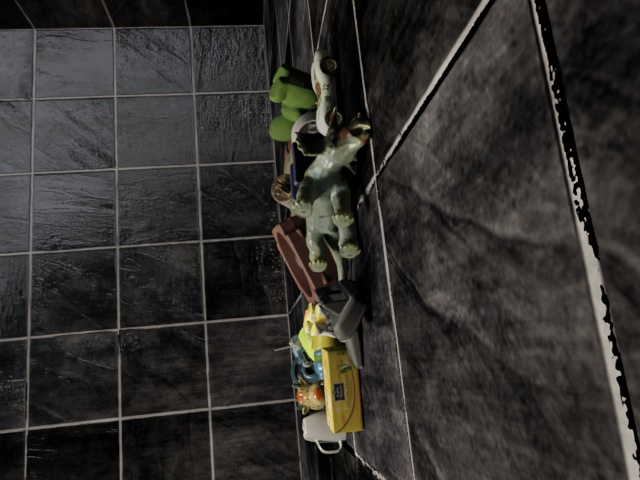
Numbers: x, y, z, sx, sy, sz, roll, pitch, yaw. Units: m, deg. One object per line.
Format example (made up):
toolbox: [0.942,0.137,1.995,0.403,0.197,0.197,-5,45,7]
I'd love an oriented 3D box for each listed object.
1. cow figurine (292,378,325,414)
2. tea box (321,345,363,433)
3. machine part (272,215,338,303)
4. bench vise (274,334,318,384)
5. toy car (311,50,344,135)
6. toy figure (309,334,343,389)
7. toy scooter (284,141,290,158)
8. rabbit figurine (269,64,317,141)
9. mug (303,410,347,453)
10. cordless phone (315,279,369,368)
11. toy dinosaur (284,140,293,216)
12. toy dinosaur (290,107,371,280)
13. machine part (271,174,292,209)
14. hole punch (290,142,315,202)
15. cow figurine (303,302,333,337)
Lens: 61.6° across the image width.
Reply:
cow figurine: [-0.006,0.393,1.371,0.194,0.127,0.085,102,160,-71]
tea box: [0.047,0.316,1.154,0.098,0.068,0.169,147,120,-81]
machine part: [-0.025,0.040,1.241,0.201,0.087,0.201,63,169,1]
bench vise: [-0.039,0.335,1.541,0.240,0.129,0.224,69,180,-48]
toy car: [0.013,-0.296,1.129,0.073,0.056,0.201,127,139,-78]
toy figure: [0.023,0.255,1.263,0.089,0.082,0.180,127,148,-54]
toy scooter: [-0.077,-0.315,1.732,0.183,0.075,0.135,106,159,-59]
rabbit figurine: [-0.058,-0.313,1.294,0.121,0.159,0.170,-99,28,-46]
mug: [0.011,0.488,1.369,0.080,0.107,0.109,96,169,-57]
cordless phone: [0.059,0.178,1.036,0.147,0.089,0.184,-133,28,-76]
toy dinosaur: [-0.060,-0.189,1.548,0.470,0.105,0.198,96,167,-58]
toy dinosaur: [0.018,-0.070,1.032,0.404,0.131,0.192,89,-175,-56]
machine part: [-0.053,-0.109,1.383,0.243,0.079,0.079,25,-124,-63]
hole punch: [-0.008,-0.145,1.137,0.092,0.116,0.142,86,178,-61]
cow figurine: [0.017,0.179,1.186,0.167,0.098,0.068,160,122,-77]
